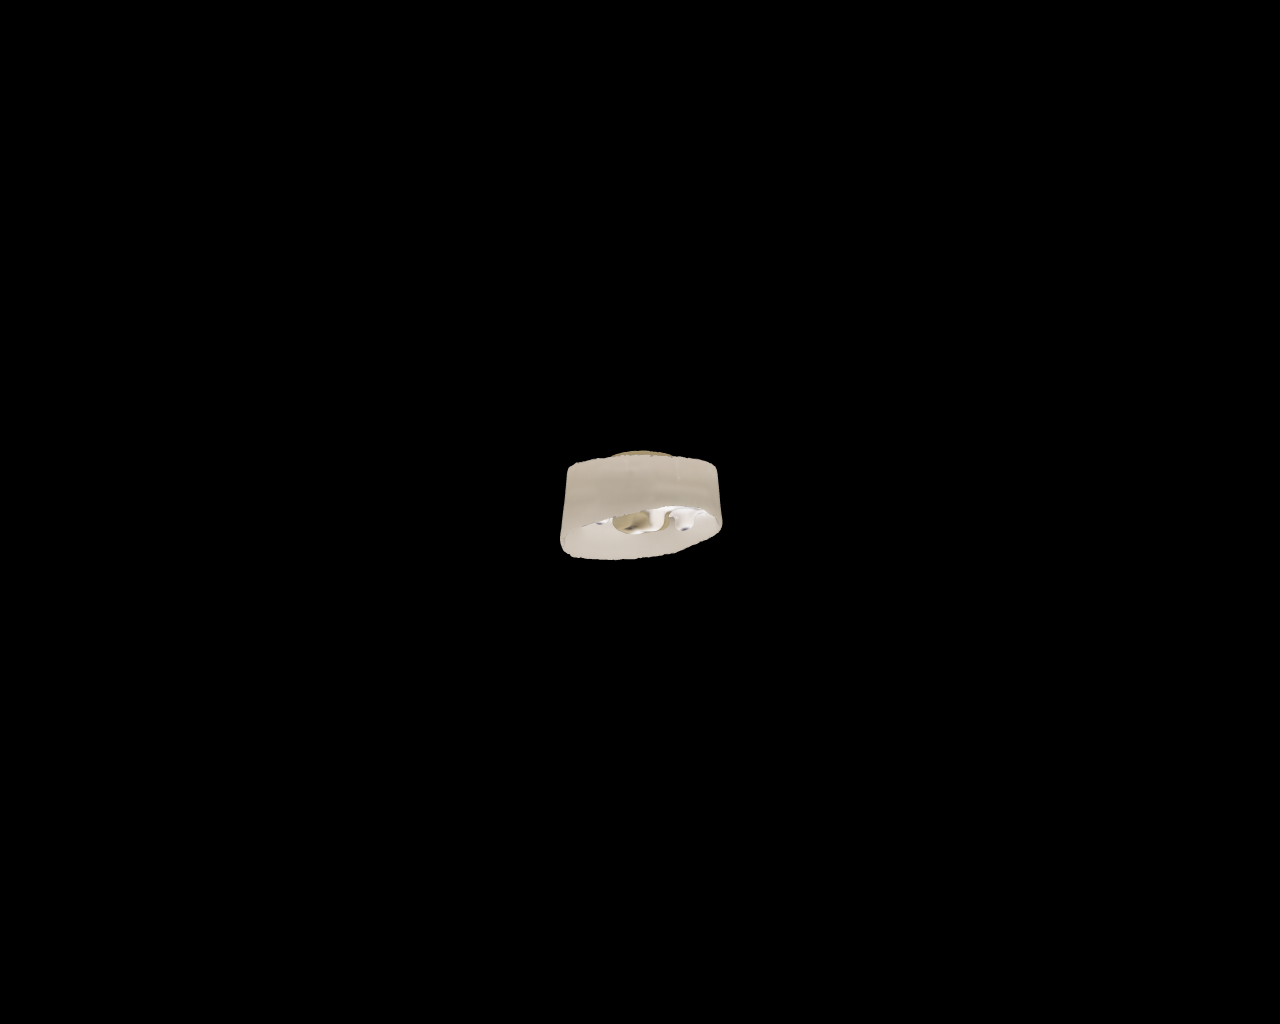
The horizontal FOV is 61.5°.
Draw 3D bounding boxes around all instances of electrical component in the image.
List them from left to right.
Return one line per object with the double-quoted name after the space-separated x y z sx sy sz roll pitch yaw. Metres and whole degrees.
0.001 -0.003 0.650 0.099 0.064 0.099 0 -7 0 "electrical component"
